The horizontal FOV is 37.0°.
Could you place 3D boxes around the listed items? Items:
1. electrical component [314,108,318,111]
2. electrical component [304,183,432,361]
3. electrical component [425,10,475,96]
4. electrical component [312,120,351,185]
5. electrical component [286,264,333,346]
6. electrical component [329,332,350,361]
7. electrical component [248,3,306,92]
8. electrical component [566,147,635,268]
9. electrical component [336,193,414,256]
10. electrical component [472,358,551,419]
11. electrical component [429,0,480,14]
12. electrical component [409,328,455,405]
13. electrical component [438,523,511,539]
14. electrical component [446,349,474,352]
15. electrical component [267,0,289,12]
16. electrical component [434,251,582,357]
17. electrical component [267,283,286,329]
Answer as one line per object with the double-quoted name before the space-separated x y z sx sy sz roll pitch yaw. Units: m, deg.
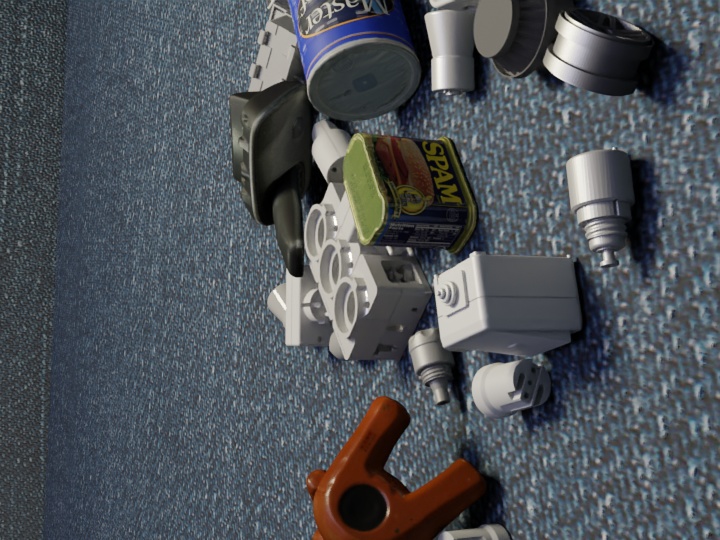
"electrical component" -0.034 -0.198 1.106 0.040 0.040 0.078 128 137 -52
"electrical component" 0.000 0.000 0.991 0.150 0.062 0.089 -113 35 -42
"electrical component" 0.075 -0.174 0.870 0.044 0.044 0.065 -173 81 -65
"electrical component" -0.025 -0.118 1.076 0.081 0.043 0.043 -118 38 -48
"electrical component" -0.041 0.036 1.093 0.076 0.047 0.083 172 99 -65
"electrical component" -0.014 0.072 1.049 0.061 0.035 0.035 151 118 -64
"electrical component" -0.084 -0.216 1.173 0.079 0.063 0.121 32 126 16
"electrical component" 0.155 -0.041 0.685 0.040 0.040 0.078 152 117 -62
"electrical component" 0.025 -0.039 0.935 0.076 0.066 0.047 -112 34 -42
"electrical component" 0.110 0.084 0.775 0.046 0.040 0.040 -26 64 56
"electrical component" 0.091 -0.245 0.816 0.054 0.059 0.095 -177 90 -65
"electrical component" 0.062 0.081 0.884 0.035 0.035 0.061 -50 47 53
"electrical component" 0.085 0.212 0.808 0.040 0.046 0.040 -178 90 -65
"electrical component" 0.083 0.031 0.830 0.045 0.045 0.055 140 128 -58
"electrical component" -0.063 -0.350 1.162 0.109 0.056 0.108 141 127 -59
"electrical component" 0.096 0.026 0.740 0.062 0.096 0.061 146 122 -60
"electrical component" -0.069 0.049 1.163 0.065 0.044 0.044 56 137 45
